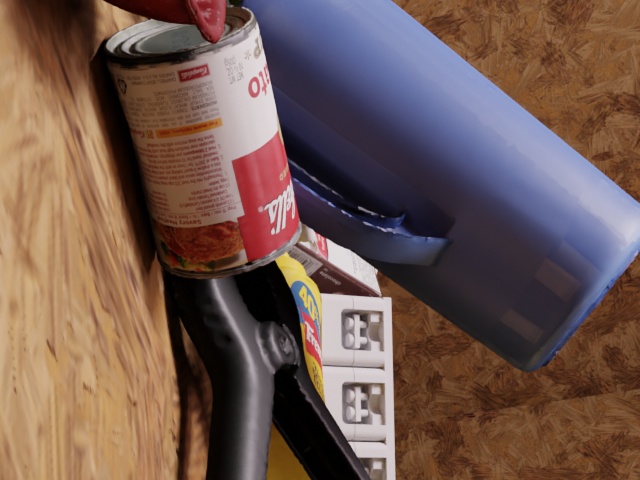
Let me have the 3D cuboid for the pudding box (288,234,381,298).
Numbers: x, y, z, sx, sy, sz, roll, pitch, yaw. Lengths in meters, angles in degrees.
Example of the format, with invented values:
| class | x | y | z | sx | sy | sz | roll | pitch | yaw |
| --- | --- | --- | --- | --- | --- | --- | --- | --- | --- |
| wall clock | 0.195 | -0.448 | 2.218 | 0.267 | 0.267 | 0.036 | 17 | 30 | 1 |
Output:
| class | x | y | z | sx | sy | sz | roll | pitch | yaw |
| --- | --- | --- | --- | --- | --- | --- | --- | --- | --- |
| pudding box | -0.006 | 0.001 | 0.859 | 0.113 | 0.039 | 0.090 | 34 | 29 | -33 |

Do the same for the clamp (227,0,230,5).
| class | x | y | z | sx | sy | sz | roll | pitch | yaw |
| --- | --- | --- | --- | --- | --- | --- | --- | --- | --- |
| clamp | -0.075 | -0.154 | 0.608 | 0.171 | 0.039 | 0.120 | 70 | 15 | -66 |

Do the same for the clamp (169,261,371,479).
| class | x | y | z | sx | sy | sz | roll | pitch | yaw |
| --- | --- | --- | --- | --- | --- | --- | --- | --- | --- |
| clamp | -0.034 | 0.062 | 0.518 | 0.164 | 0.036 | 0.210 | 9 | 58 | -67 |

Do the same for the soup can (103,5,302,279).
| class | x | y | z | sx | sy | sz | roll | pitch | yaw |
| --- | --- | --- | --- | --- | --- | --- | --- | --- | --- |
| soup can | -0.050 | -0.043 | 0.468 | 0.068 | 0.068 | 0.102 | -92 | 172 | -63 |

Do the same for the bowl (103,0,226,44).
| class | x | y | z | sx | sy | sz | roll | pitch | yaw |
| --- | --- | --- | --- | --- | --- | --- | --- | --- | --- |
| bowl | -0.077 | -0.148 | 0.384 | 0.162 | 0.055 | 0.162 | -9 | 90 | -87 |

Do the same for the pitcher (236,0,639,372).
| class | x | y | z | sx | sy | sz | roll | pitch | yaw |
| --- | --- | --- | --- | --- | --- | --- | --- | --- | --- |
| pitcher | 0.048 | -0.037 | 0.579 | 0.243 | 0.149 | 0.145 | 39 | -12 | 13 |

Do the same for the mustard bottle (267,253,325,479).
| class | x | y | z | sx | sy | sz | roll | pitch | yaw |
| --- | --- | --- | --- | --- | --- | --- | --- | --- | --- |
| mustard bottle | -0.025 | 0.074 | 0.669 | 0.191 | 0.058 | 0.096 | -96 | 170 | -49 |
